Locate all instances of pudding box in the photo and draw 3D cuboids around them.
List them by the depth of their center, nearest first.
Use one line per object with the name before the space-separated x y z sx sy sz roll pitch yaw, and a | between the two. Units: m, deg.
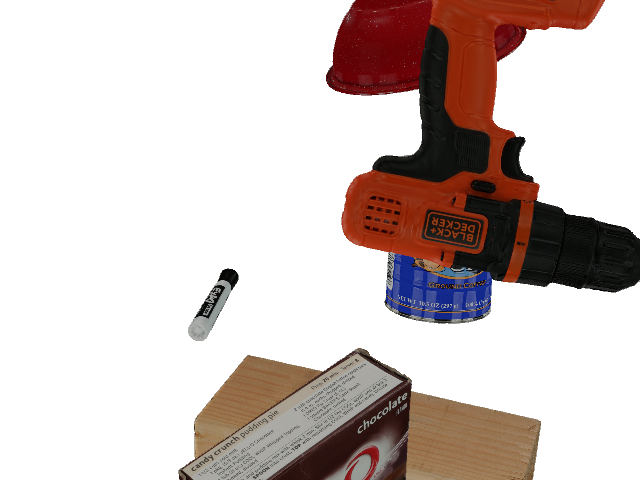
pudding box | -0.009 0.114 0.485 0.039 0.090 0.113 30 47 34

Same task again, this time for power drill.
power drill | 0.116 -0.069 0.633 0.184 0.188 0.057 11 5 3

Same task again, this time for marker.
marker | -0.100 0.059 1.020 0.020 0.020 0.121 0 24 11

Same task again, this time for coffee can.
coffee can | 0.115 -0.004 1.010 0.103 0.140 0.103 2 15 -1

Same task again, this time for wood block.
wood block | 0.030 0.153 0.698 0.206 0.090 0.090 11 27 17

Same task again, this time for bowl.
bowl | 0.075 -0.170 0.834 0.162 0.055 0.162 -14 24 6
